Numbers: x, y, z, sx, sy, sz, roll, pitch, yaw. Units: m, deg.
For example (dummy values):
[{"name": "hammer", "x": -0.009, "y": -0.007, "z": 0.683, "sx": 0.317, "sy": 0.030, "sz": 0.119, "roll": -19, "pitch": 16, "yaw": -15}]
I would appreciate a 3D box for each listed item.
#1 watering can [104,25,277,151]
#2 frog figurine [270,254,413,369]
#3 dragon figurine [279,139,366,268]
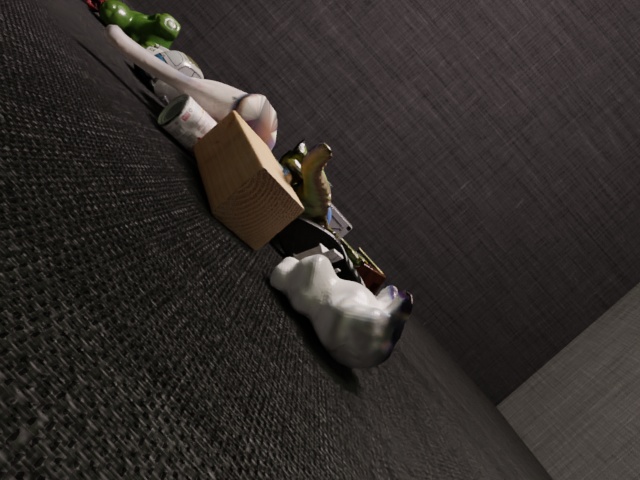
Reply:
[{"name": "watering can", "x": -0.202, "y": -0.238, "z": 0.896, "sx": 0.225, "sy": 0.105, "sz": 0.343, "roll": 19, "pitch": -9, "yaw": 19}, {"name": "frog figurine", "x": 0.014, "y": 0.084, "z": 0.615, "sx": 0.159, "sy": 0.121, "sz": 0.139, "roll": 12, "pitch": 17, "yaw": -4}, {"name": "dragon figurine", "x": 0.003, "y": -0.046, "z": 0.924, "sx": 0.241, "sy": 0.123, "sz": 0.410, "roll": 46, "pitch": -14, "yaw": -14}]
